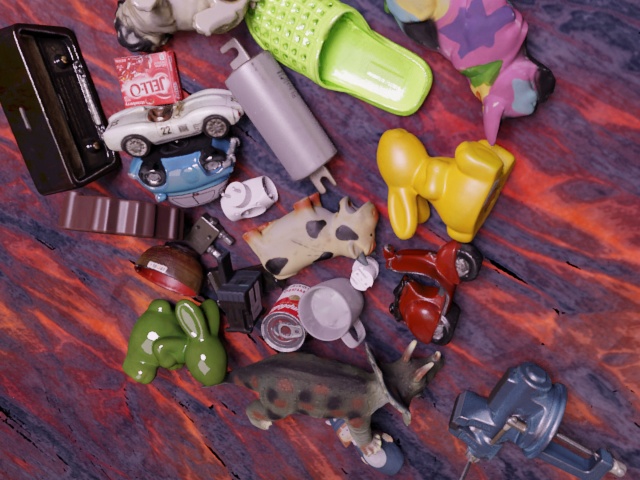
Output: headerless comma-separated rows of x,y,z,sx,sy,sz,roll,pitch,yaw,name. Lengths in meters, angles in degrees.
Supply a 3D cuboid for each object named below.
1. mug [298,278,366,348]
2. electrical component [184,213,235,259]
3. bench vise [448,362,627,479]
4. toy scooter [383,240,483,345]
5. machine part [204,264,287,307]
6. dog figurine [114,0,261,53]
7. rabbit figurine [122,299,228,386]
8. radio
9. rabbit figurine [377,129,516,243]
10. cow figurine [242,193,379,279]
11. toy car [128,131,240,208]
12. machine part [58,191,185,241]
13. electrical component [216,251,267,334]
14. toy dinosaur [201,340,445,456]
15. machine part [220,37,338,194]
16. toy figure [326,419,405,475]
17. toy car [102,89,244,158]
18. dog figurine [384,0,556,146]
0.033,0.104,0.809,0.109,0.107,0.081,48,114,6,mug
-0.188,-0.012,0.874,0.094,0.021,0.063,40,115,-2,electrical component
0.325,0.298,0.809,0.241,0.129,0.223,27,114,11,bench vise
0.147,0.068,0.783,0.135,0.075,0.183,18,124,12,toy scooter
-0.121,0.066,0.879,0.139,0.039,0.084,-13,102,21,machine part
-0.181,-0.303,0.713,0.172,0.191,0.121,14,83,-20,dog figurine
-0.220,0.174,0.907,0.170,0.121,0.159,18,93,23,rabbit figurine
-0.390,-0.193,0.795,0.073,0.131,0.229,-8,108,17,radio
0.151,-0.082,0.725,0.173,0.122,0.162,31,126,16,rabbit figurine
-0.002,-0.002,0.795,0.195,0.085,0.127,-27,96,20,cow figurine
-0.193,-0.103,0.804,0.162,0.109,0.102,-8,132,6,toy car
-0.294,-0.033,0.812,0.180,0.179,0.056,6,87,12,machine part
-0.122,0.075,0.823,0.048,0.075,0.119,2,112,16,electrical component
-0.009,0.226,0.836,0.405,0.131,0.192,4,132,5,toy dinosaur
-0.052,-0.169,0.742,0.079,0.079,0.243,-30,103,23,machine part
0.075,0.340,0.927,0.154,0.058,0.064,38,77,0,toy figure
-0.206,-0.169,0.763,0.202,0.074,0.056,-14,130,2,toy car
0.180,-0.226,0.649,0.192,0.108,0.219,-4,113,15,dog figurine
